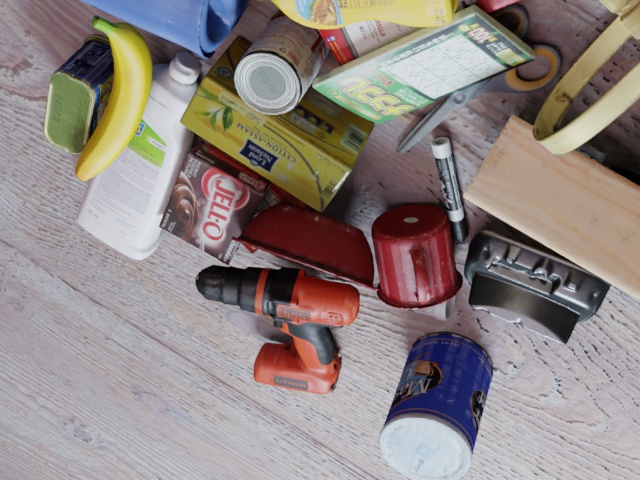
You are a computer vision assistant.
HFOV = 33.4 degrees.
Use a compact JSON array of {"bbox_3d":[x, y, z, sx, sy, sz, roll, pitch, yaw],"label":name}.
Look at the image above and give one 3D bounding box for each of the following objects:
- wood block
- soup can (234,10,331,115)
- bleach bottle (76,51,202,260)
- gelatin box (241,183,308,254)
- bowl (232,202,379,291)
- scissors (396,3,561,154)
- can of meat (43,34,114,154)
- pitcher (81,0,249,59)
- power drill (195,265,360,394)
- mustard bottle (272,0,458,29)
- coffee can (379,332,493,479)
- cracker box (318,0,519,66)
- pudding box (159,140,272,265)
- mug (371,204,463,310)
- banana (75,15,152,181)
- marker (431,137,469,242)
[{"bbox_3d":[0.246,-0.026,0.987,0.206,0.090,0.090,32,100,9],"label":"wood block"},{"bbox_3d":[-0.034,-0.172,1.019,0.068,0.102,0.068,11,129,13],"label":"soup can"},{"bbox_3d":[-0.181,-0.095,1.160,0.102,0.068,0.251,31,128,-3],"label":"bleach bottle"},{"bbox_3d":[-0.069,-0.037,1.181,0.073,0.030,0.089,45,127,-12],"label":"gelatin box"},{"bbox_3d":[-0.007,0.001,1.103,0.162,0.162,0.055,19,89,6],"label":"bowl"},{"bbox_3d":[0.156,-0.136,1.028,0.096,0.016,0.202,28,130,-1],"label":"scissors"},{"bbox_3d":[-0.247,-0.152,1.128,0.057,0.083,0.102,23,130,4],"label":"can of meat"},{"bbox_3d":[-0.183,-0.278,0.983,0.243,0.145,0.149,22,99,8],"label":"pitcher"},{"bbox_3d":[-0.046,0.101,1.223,0.184,0.057,0.188,10,144,10],"label":"power drill"},{"bbox_3d":[0.016,-0.225,0.893,0.192,0.058,0.096,1,128,18],"label":"mustard bottle"},{"bbox_3d":[0.132,0.187,1.198,0.103,0.140,0.103,11,128,14],"label":"coffee can"},{"bbox_3d":[0.077,-0.262,0.930,0.214,0.072,0.164,-19,118,30],"label":"cracker box"},{"bbox_3d":[-0.113,-0.040,1.151,0.090,0.039,0.114,30,130,1],"label":"pudding box"},{"bbox_3d":[0.099,0.020,1.106,0.093,0.117,0.081,-9,118,5],"label":"mug"},{"bbox_3d":[-0.205,-0.143,1.071,0.069,0.037,0.198,-4,133,-23],"label":"banana"},{"bbox_3d":[0.135,-0.050,1.099,0.020,0.020,0.121,-2,124,23],"label":"marker"}]
